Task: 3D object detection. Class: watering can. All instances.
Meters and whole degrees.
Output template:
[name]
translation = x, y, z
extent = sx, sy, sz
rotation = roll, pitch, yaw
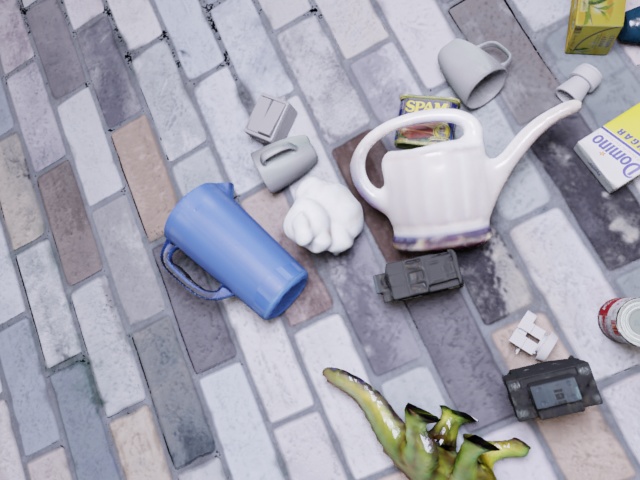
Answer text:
[watering can]
translation = 0.220, -0.094, 0.789
extent = 0.347, 0.105, 0.223
rotation = -6, 99, 15

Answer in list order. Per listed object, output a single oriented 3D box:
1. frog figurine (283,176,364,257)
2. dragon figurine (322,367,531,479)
[frog figurine]
translation = 0.003, -0.042, 0.839
extent = 0.122, 0.158, 0.139
rotation = -23, 77, 11
[dragon figurine]
translation = 0.160, 0.368, 0.764
extent = 0.412, 0.122, 0.242
rotation = 18, 95, 26
